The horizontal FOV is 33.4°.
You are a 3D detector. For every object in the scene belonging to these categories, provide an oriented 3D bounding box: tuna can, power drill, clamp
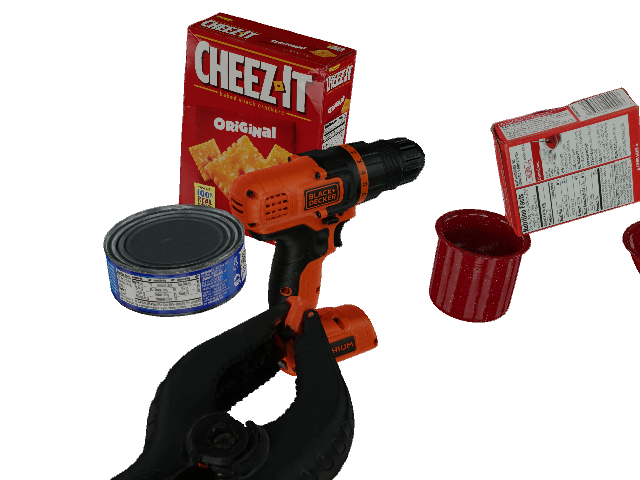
[{"bbox_3d":[-0.088,0.011,0.654,0.086,0.034,0.086,-2,28,1],"label":"tuna can"},{"bbox_3d":[0.010,0.010,0.907,0.184,0.188,0.057,-16,28,-28],"label":"power drill"},{"bbox_3d":[-0.027,0.090,0.387,0.120,0.039,0.171,24,49,17],"label":"clamp"}]

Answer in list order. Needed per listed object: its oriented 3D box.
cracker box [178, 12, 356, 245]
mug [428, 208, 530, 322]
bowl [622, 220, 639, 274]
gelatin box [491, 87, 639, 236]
[{"bbox_3d":[-0.061,-0.108,1.104,0.164,0.214,0.072,19,32,21],"label":"cracker box"},{"bbox_3d":[0.148,0.020,1.056,0.093,0.081,0.117,-6,33,-21],"label":"mug"},{"bbox_3d":[0.406,0.026,1.150,0.162,0.055,0.162,-2,24,1],"label":"bowl"},{"bbox_3d":[0.158,-0.050,0.681,0.089,0.073,0.030,-16,35,1],"label":"gelatin box"}]
